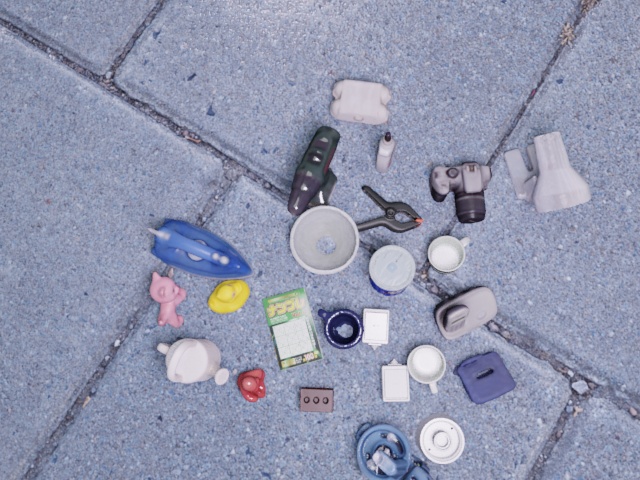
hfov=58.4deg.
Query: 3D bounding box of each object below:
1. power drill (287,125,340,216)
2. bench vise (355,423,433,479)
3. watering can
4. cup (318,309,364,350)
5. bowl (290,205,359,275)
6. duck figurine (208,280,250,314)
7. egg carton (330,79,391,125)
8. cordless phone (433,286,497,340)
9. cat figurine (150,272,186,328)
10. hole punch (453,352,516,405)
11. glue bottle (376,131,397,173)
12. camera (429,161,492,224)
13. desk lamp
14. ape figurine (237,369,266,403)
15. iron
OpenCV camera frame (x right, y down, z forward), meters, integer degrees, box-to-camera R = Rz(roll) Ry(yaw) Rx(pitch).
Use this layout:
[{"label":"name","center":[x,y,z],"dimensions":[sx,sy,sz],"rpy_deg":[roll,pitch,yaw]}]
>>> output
[{"label":"power drill","center":[-0.011,-0.143,1.346],"dimensions":[0.075,0.208,0.230],"rpy_deg":[18,81,8]},{"label":"bench vise","center":[0.170,0.471,1.214],"dimensions":[0.207,0.220,0.121],"rpy_deg":[20,82,8]},{"label":"watering can","center":[-0.288,0.274,1.295],"dimensions":[0.172,0.194,0.101],"rpy_deg":[1,79,4]},{"label":"cup","center":[0.046,0.202,1.336],"dimensions":[0.117,0.095,0.092],"rpy_deg":[34,84,9]},{"label":"bowl","center":[0.013,0.005,1.385],"dimensions":[0.167,0.075,0.167],"rpy_deg":[-1,79,4]},{"label":"duck figurine","center":[-0.224,0.133,1.372],"dimensions":[0.104,0.086,0.077],"rpy_deg":[-30,79,-2]},{"label":"egg carton","center":[0.103,-0.347,1.446],"dimensions":[0.150,0.069,0.107],"rpy_deg":[7,80,5]},{"label":"cordless phone","center":[0.332,0.157,1.278],"dimensions":[0.147,0.185,0.094],"rpy_deg":[-30,79,-2]},{"label":"cat figurine","center":[-0.369,0.143,1.364],"dimensions":[0.067,0.118,0.128],"rpy_deg":[1,80,4]},{"label":"hole punch","center":[0.370,0.311,1.295],"dimensions":[0.108,0.091,0.101],"rpy_deg":[-25,79,-1]},{"label":"glue bottle","center":[0.159,-0.221,1.366],"dimensions":[0.037,0.173,0.078],"rpy_deg":[17,81,7]},{"label":"camera","center":[0.341,-0.111,1.370],"dimensions":[0.143,0.101,0.137],"rpy_deg":[-4,79,3]},{"label":"desk lamp","center":[0.514,-0.150,1.308],"dimensions":[0.118,0.213,0.203],"rpy_deg":[-16,79,1]},{"label":"ape figurine","center":[-0.159,0.335,1.327],"dimensions":[0.076,0.092,0.078],"rpy_deg":[32,83,9]},{"label":"iron","center":[-0.285,0.027,1.368],"dimensions":[0.258,0.141,0.119],"rpy_deg":[20,82,7]}]
